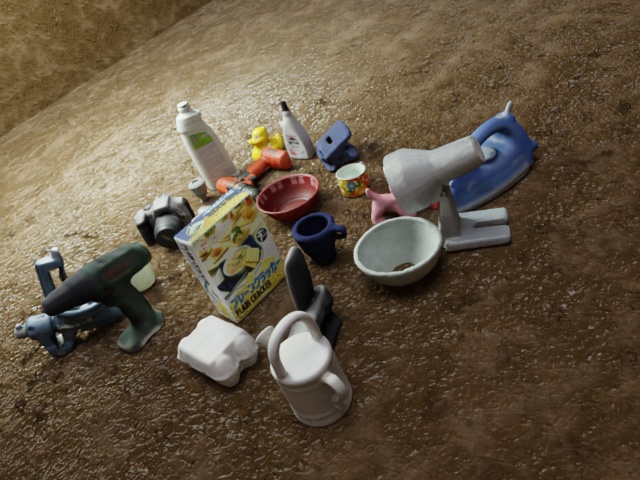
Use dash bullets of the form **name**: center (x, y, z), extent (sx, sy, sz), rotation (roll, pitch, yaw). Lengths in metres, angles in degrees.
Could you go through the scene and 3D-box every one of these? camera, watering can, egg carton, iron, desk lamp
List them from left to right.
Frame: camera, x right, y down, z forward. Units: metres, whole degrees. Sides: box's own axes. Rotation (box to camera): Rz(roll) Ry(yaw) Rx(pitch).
- **camera**: center (-0.399, -0.043, 1.446), extent (0.143, 0.101, 0.136), rotation (-20, 36, 3)
- **egg carton**: center (-0.186, 0.202, 1.045), extent (0.149, 0.069, 0.107), rotation (14, 49, 39)
- **watering can**: center (-0.031, 0.188, 0.875), extent (0.172, 0.194, 0.101), rotation (1, 42, 29)
- **desk lamp**: center (0.239, -0.090, 1.075), extent (0.202, 0.214, 0.118), rotation (-9, 38, 18)
- **iron**: center (0.337, -0.172, 1.191), extent (0.259, 0.142, 0.118), rotation (-39, 39, -22)

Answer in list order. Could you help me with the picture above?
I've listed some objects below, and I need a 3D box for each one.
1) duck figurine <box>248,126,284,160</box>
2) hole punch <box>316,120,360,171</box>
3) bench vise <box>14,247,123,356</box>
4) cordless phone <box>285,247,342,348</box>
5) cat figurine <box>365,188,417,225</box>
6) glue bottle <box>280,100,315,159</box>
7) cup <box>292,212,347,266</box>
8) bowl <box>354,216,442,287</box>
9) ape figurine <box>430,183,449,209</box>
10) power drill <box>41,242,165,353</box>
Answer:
- **duck figurine**: center (-0.159, -0.286, 1.647), extent (0.105, 0.086, 0.077), rotation (-31, 37, -12)
- **hole punch**: center (0.038, -0.247, 1.488), extent (0.101, 0.091, 0.108), rotation (-24, 36, -3)
- **bench vise**: center (-0.544, 0.133, 1.193), extent (0.208, 0.220, 0.121), rotation (-41, 40, -24)
- **cordless phone**: center (-0.038, 0.115, 0.980), extent (0.094, 0.185, 0.147), rotation (-7, 38, 20)
- **cat figurine**: center (0.159, -0.103, 1.216), extent (0.127, 0.118, 0.067), rotation (-13, 37, 12)
- **glue bottle**: center (-0.073, -0.297, 1.541), extent (0.077, 0.173, 0.037), rotation (5, 44, 33)
- **cup**: center (0.011, 0.004, 1.175), extent (0.117, 0.095, 0.092), rotation (0, 41, 28)
- **bowl**: center (0.153, 0.034, 1.080), extent (0.167, 0.075, 0.167), rotation (-14, 36, 11)
- **ape figurine**: center (0.236, -0.124, 1.225), extent (0.078, 0.092, 0.076), rotation (-25, 36, -3)
- **power drill**: center (-0.410, 0.123, 1.144), extent (0.075, 0.209, 0.230), rotation (8, 46, 35)
